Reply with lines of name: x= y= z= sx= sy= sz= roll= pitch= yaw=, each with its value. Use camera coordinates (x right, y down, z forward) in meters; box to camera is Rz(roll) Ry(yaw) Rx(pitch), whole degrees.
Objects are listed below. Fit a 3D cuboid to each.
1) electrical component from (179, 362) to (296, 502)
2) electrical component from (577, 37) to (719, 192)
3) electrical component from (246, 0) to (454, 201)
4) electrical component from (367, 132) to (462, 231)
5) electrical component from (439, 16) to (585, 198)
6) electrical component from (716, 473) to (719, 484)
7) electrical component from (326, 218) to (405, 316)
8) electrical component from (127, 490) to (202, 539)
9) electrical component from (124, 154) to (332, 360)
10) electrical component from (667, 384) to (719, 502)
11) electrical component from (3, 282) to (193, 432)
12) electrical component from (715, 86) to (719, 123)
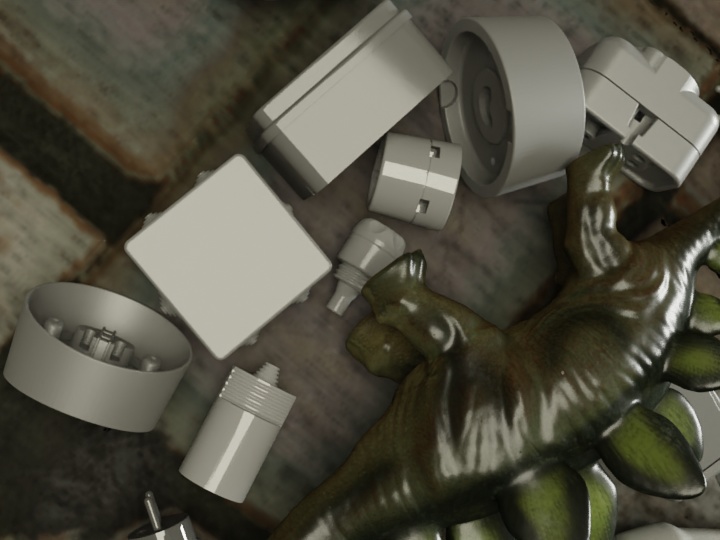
electrical component: x=-0.071 y=0.093 z=0.647 sx=0.043 sy=0.043 sz=0.081 roll=28 pitch=84 yaw=-8
electrical component: x=0.177 y=-0.102 z=0.690 sx=0.095 sy=0.054 sz=0.059 roll=36 pitch=83 yaw=-7
electrical component: x=-0.009 y=-0.101 z=0.645 sx=0.113 sy=0.078 sz=0.057 roll=-42 pitch=97 yaw=-8
electrical component: x=0.033 y=-0.056 z=0.664 sx=0.047 sy=0.055 sz=0.055 roll=13 pitch=86 yaw=-6
electrical component: x=0.096 y=-0.102 z=0.652 sx=0.060 sy=0.108 sz=0.108 roll=-11 pitch=91 yaw=-16
electrical component: x=0.294 y=0.123 z=0.712 sx=0.099 sy=0.064 sz=0.099 roll=1 pitch=89 yaw=-24
electrical component: x=0.000 y=0.000 z=0.667 sx=0.035 sy=0.035 sz=0.061 roll=33 pitch=86 yaw=-7
electrical component: x=-0.110 y=0.166 z=0.621 sx=0.043 sy=0.077 sz=0.079 roll=-18 pitch=92 yaw=-10
electrical component: x=-0.079 y=-0.007 z=0.646 sx=0.100 sy=0.048 sz=0.099 roll=-40 pitch=95 yaw=-8
electrical component: x=0.198 y=0.101 z=0.685 sx=0.062 sy=0.061 sz=0.096 roll=-34 pitch=94 yaw=-9
electrical component: x=-0.149 y=0.049 z=0.610 sx=0.099 sy=0.099 sz=0.064 roll=23 pitch=91 yaw=-9
electrical component: x=0.265 y=-0.101 z=0.706 sx=0.074 sy=0.052 sz=0.138 roll=14 pitch=86 yaw=-9
